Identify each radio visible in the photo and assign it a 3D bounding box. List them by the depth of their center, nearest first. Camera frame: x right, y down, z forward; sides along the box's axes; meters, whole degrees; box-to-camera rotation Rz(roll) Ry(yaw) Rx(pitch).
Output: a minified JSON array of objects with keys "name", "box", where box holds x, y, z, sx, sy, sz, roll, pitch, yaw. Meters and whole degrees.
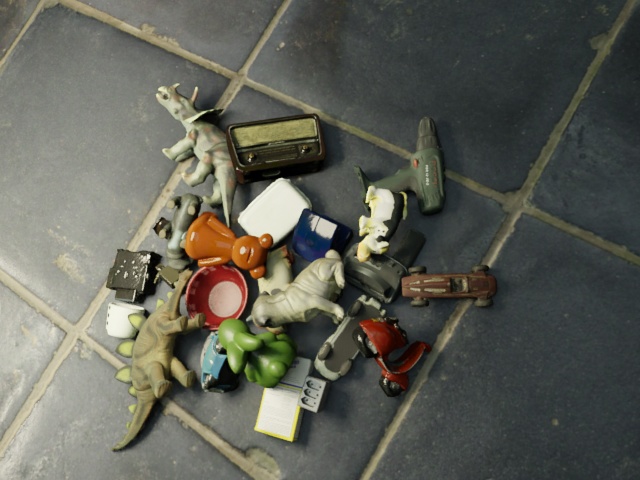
[{"name":"radio","box":[-0.105,-0.220,1.300,0.230,0.073,0.131,-11,72,-9]}]

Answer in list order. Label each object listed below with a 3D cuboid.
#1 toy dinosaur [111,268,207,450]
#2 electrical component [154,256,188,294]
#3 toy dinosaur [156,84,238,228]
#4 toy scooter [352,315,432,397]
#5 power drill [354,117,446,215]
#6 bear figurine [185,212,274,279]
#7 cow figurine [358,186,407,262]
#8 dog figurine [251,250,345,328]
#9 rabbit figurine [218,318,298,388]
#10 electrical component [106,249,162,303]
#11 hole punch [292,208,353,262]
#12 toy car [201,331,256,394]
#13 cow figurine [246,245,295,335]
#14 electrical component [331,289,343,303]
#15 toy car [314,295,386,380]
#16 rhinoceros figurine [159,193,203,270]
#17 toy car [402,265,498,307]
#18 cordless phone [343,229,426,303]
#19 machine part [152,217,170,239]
[{"name":"toy dinosaur","box":[-0.386,0.288,1.252,0.199,0.105,0.471,15,86,36]},{"name":"electrical component","box":[-0.369,0.091,1.345,0.102,0.045,0.078,33,57,18]},{"name":"toy dinosaur","box":[-0.272,-0.220,1.367,0.192,0.131,0.405,-41,75,3]},{"name":"toy scooter","box":[0.158,0.227,1.126,0.135,0.075,0.183,-32,104,-7]},{"name":"power drill","box":[0.186,-0.158,1.244,0.207,0.086,0.232,-12,75,4]},{"name":"bear figurine","box":[-0.203,0.011,1.237,0.196,0.132,0.120,11,99,1]},{"name":"cow figurine","box":[0.133,-0.029,1.157,0.098,0.068,0.167,10,80,5]},{"name":"dog figurine","box":[-0.048,0.104,1.149,0.191,0.121,0.172,4,65,-6]},{"name":"rabbit figurine","box":[-0.147,0.234,1.121,0.170,0.159,0.121,34,91,1]},{"name":"electrical component","box":[-0.474,0.092,1.364,0.115,0.058,0.134,2,75,18]},{"name":"hole punch","box":[-0.003,-0.004,1.237,0.142,0.092,0.115,27,87,27]},{"name":"toy car","box":[-0.221,0.264,1.232,0.103,0.109,0.161,30,96,45]},{"name":"cow figurine","box":[-0.109,0.122,1.240,0.127,0.085,0.195,-16,69,12]},{"name":"electrical component","box":[0.023,0.116,1.238,0.063,0.021,0.094,22,81,19]},{"name":"toy car","box":[0.066,0.213,1.177,0.073,0.056,0.201,36,86,-3]},{"name":"rhinoceros figurine","box":[-0.333,-0.019,1.290,0.073,0.112,0.190,14,102,0]},{"name":"toy car","box":[0.276,0.097,1.138,0.202,0.053,0.089,1,78,-2]},{"name":"cordless phone","box":[0.144,0.035,1.208,0.147,0.088,0.184,28,73,21]},{"name":"machine part","box":[-0.362,-0.014,1.373,0.139,0.039,0.084,21,90,18]}]
